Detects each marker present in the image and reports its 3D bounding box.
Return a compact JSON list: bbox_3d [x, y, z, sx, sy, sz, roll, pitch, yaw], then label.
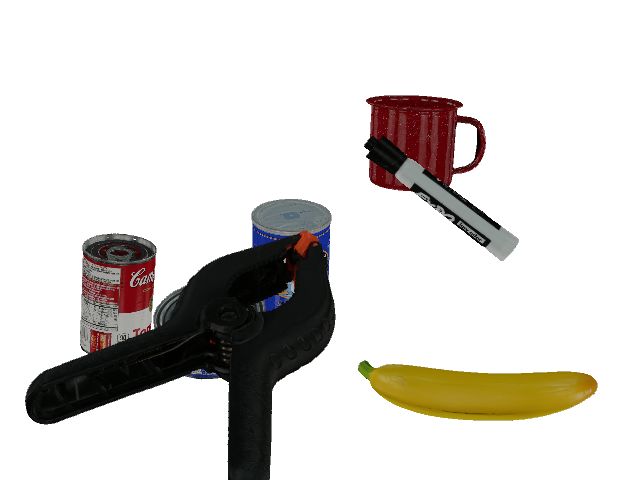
[{"bbox_3d":[0.080,-0.030,0.714,0.121,0.020,0.020,38,1,1],"label":"marker"}]

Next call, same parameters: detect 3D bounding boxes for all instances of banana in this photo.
[{"bbox_3d":[0.126,0.118,0.863,0.198,0.037,0.069,5,27,8],"label":"banana"}]

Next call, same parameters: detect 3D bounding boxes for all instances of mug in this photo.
[{"bbox_3d":[0.101,-0.094,1.033,0.117,0.081,0.093,3,15,6],"label":"mug"}]

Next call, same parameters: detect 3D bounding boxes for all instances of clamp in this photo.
[{"bbox_3d":[-0.038,0.055,0.503,0.120,0.039,0.171,30,48,24],"label":"clamp"}]

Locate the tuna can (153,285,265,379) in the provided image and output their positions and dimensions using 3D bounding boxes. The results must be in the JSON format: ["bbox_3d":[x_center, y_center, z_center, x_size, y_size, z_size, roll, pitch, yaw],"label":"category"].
[{"bbox_3d":[-0.083,0.068,0.820,0.086,0.034,0.086,-4,32,2],"label":"tuna can"}]

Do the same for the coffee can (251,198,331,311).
[{"bbox_3d":[-0.039,0.030,1.393,0.103,0.140,0.103,1,25,-1],"label":"coffee can"}]

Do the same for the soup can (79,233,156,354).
[{"bbox_3d":[-0.191,0.053,1.001,0.068,0.102,0.068,6,21,-3],"label":"soup can"}]
